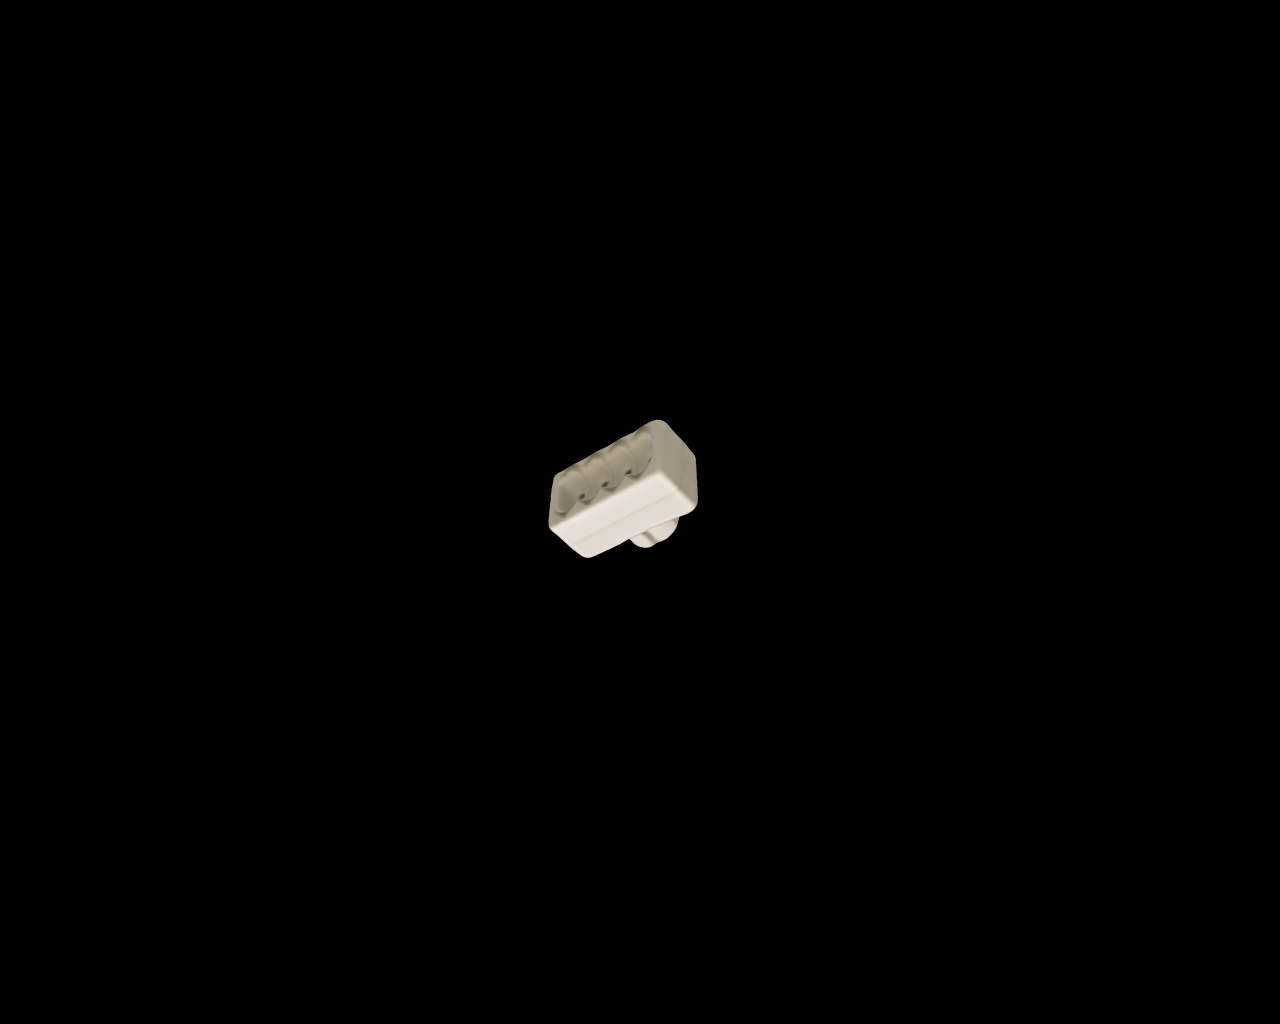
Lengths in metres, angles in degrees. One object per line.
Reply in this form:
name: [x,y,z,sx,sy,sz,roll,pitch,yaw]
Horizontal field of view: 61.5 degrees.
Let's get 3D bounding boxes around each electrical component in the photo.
electrical component: [0.001,-0.003,0.650,0.083,0.047,0.075,-26,-49,25]
